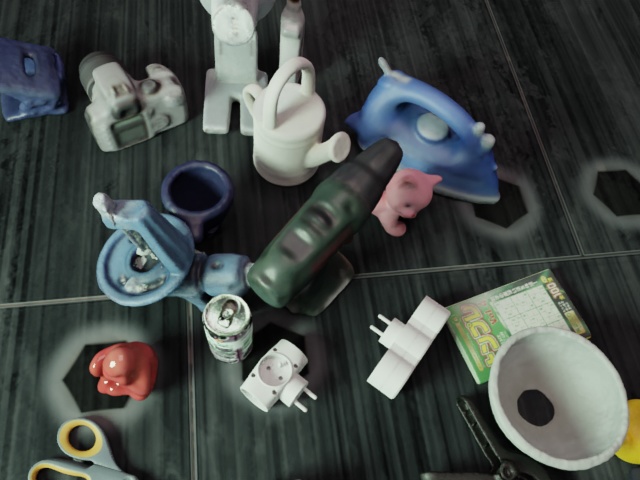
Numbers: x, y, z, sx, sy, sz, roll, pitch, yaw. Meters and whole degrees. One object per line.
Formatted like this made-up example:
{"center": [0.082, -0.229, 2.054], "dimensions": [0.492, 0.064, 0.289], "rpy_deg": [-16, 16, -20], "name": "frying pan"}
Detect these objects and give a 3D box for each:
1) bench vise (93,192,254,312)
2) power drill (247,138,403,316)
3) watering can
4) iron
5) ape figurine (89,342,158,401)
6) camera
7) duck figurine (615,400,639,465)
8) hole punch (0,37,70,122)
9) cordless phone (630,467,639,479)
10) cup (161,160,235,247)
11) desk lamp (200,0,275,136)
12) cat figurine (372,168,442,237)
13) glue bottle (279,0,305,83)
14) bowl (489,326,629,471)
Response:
{"center": [-0.167, 0.008, 0.663], "dimensions": [0.207, 0.220, 0.121], "rpy_deg": [-8, 63, -10], "name": "bench vise"}
{"center": [0.006, 0.002, 0.691], "dimensions": [0.075, 0.208, 0.230], "rpy_deg": [37, 65, 14], "name": "power drill"}
{"center": [-0.035, -0.164, 0.783], "dimensions": [0.172, 0.194, 0.101], "rpy_deg": [18, 62, 4], "name": "watering can"}
{"center": [0.170, -0.160, 0.832], "dimensions": [0.258, 0.141, 0.119], "rpy_deg": [33, 64, 11], "name": "iron"}
{"center": [-0.224, 0.146, 0.656], "dimensions": [0.076, 0.092, 0.077], "rpy_deg": [-39, 72, -23], "name": "ape figurine"}
{"center": [-0.286, -0.224, 0.840], "dimensions": [0.143, 0.101, 0.136], "rpy_deg": [-27, 68, -18], "name": "camera"}
{"center": [0.403, 0.224, 0.686], "dimensions": [0.105, 0.086, 0.077], "rpy_deg": [-13, 64, -13], "name": "duck figurine"}
{"center": [-0.429, -0.244, 0.841], "dimensions": [0.101, 0.091, 0.108], "rpy_deg": [-13, 64, -13], "name": "hole punch"}
{"center": [0.411, 0.293, 0.594], "dimensions": [0.094, 0.185, 0.147], "rpy_deg": [13, 62, 1], "name": "cordless phone"}
{"center": [-0.157, -0.032, 0.756], "dimensions": [0.092, 0.095, 0.117], "rpy_deg": [-1, 62, -7], "name": "cup"}
{"center": [-0.119, -0.296, 0.833], "dimensions": [0.118, 0.213, 0.203], "rpy_deg": [0, 62, -6], "name": "desk lamp"}
{"center": [0.098, -0.063, 0.787], "dimensions": [0.128, 0.118, 0.067], "rpy_deg": [9, 62, -1], "name": "cat figurine"}
{"center": [-0.042, -0.319, 0.876], "dimensions": [0.037, 0.173, 0.078], "rpy_deg": [5, 62, -3], "name": "glue bottle"}
{"center": [0.275, 0.194, 0.694], "dimensions": [0.167, 0.075, 0.167], "rpy_deg": [3, 62, -5], "name": "bowl"}
